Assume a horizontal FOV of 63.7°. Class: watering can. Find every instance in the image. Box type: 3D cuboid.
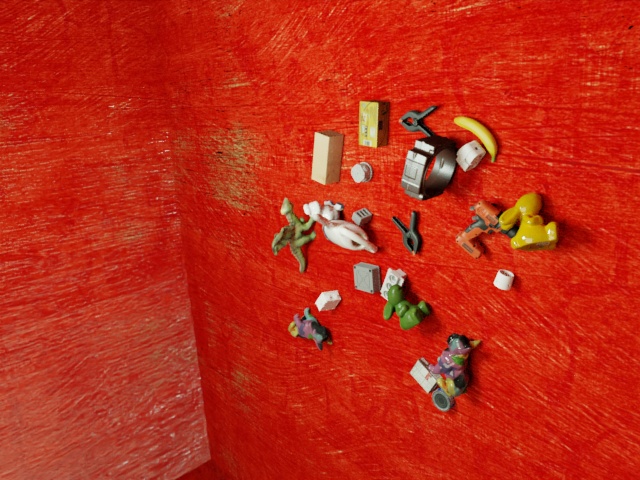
[{"bbox_3d":[0.079,-0.038,2.082,0.104,0.345,0.225,-63,26,-4],"label":"watering can"}]

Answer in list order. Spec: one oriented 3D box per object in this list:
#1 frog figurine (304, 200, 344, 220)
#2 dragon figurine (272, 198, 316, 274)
[{"bbox_3d":[0.007,-0.112,2.224,0.139,0.161,0.120,38,130,36],"label":"frog figurine"},{"bbox_3d":[-0.137,0.001,2.373,0.123,0.245,0.404,19,114,39],"label":"dragon figurine"}]
